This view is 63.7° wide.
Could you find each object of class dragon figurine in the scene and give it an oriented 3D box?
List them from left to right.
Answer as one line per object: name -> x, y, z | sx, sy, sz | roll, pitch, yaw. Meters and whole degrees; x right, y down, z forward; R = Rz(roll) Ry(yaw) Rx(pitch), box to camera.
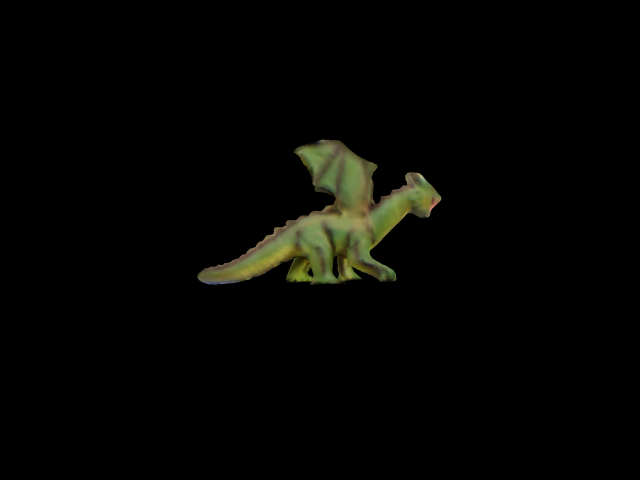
dragon figurine -> 0.003, -0.043, 0.850 | 0.410, 0.243, 0.122 | 0, 1, -4
